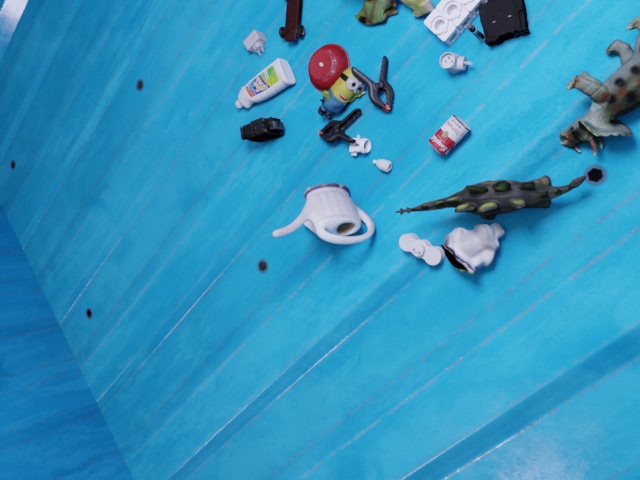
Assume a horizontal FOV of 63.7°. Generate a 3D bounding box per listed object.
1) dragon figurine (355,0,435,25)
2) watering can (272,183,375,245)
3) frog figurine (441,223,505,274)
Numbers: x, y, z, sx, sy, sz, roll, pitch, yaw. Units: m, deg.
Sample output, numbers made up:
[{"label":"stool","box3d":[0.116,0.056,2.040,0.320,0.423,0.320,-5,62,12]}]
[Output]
[{"label":"dragon figurine","box3d":[0.137,-0.731,1.506,0.411,0.237,0.125,16,58,17]},{"label":"watering can","box3d":[0.005,-0.079,1.574,0.101,0.348,0.229,116,146,-42]},{"label":"frog figurine","box3d":[0.428,0.010,1.429,0.160,0.120,0.139,-42,57,-11]}]
